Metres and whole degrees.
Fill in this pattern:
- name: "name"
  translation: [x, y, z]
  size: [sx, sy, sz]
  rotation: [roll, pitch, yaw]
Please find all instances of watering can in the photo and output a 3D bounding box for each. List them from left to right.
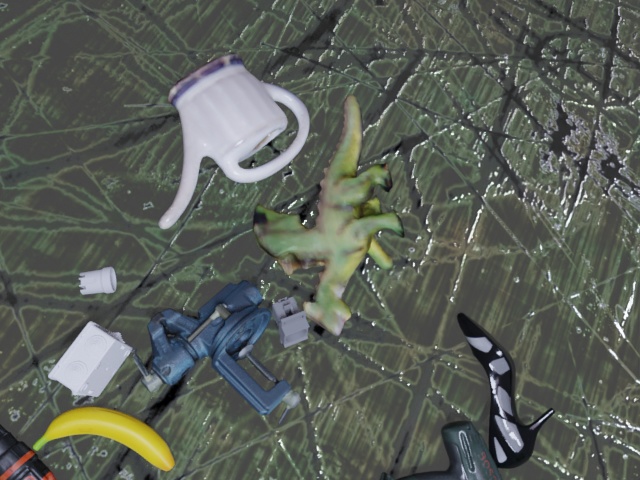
- name: "watering can"
  translation: [-0.174, -0.183, 0.872]
  size: [0.352, 0.102, 0.225]
  rotation: [-38, 88, -29]

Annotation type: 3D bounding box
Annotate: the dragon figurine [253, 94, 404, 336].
- name: "dragon figurine"
  translation: [0.003, -0.045, 0.890]
  size: [0.243, 0.120, 0.415]
  rotation: [-12, 76, -9]
